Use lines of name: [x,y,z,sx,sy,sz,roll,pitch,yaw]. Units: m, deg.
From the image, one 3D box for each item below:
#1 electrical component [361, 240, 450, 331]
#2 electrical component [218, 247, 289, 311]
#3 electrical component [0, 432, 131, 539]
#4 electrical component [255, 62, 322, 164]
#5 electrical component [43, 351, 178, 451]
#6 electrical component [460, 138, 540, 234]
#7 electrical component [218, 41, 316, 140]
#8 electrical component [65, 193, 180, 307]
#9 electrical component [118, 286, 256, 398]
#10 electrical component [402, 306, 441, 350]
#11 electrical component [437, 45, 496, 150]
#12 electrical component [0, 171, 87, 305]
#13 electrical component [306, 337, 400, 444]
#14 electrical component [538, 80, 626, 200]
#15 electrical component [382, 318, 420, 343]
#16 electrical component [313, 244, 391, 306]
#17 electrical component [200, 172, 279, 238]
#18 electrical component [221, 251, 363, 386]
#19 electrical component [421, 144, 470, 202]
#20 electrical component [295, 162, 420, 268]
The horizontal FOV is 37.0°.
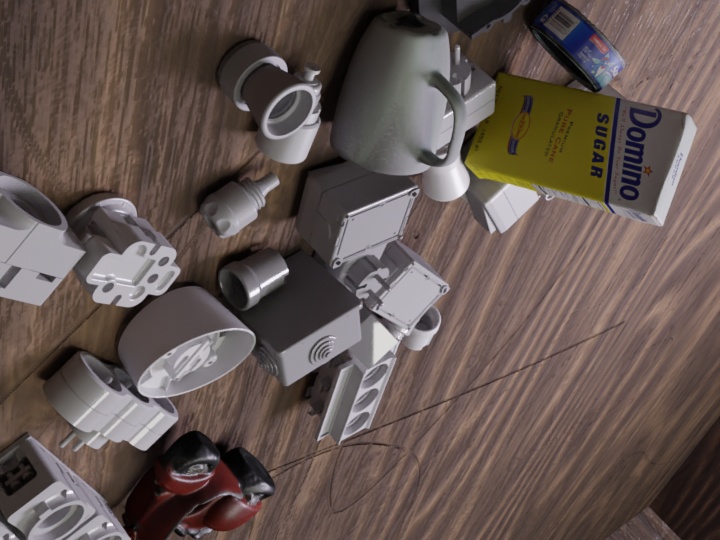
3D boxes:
electrical component: [0.030,0.007,1.033,0.061,0.061,0.096,-47,146,7]
electrical component: [-0.087,0.006,0.888,0.046,0.040,0.040,-31,152,-36]
electrical component: [-0.277,0.225,0.919,0.105,0.060,0.186,-37,153,-12]
electrical component: [-0.047,-0.112,0.768,0.040,0.040,0.078,-15,142,-44]
electrical component: [-0.210,0.118,0.865,0.074,0.052,0.138,-44,154,1]
electrical component: [0.126,-0.079,1.033,0.061,0.061,0.096,-44,154,1]
electrical component: [-0.063,-0.120,0.716,0.045,0.055,0.045,-33,152,-20]
electrical component: [-0.166,-0.015,0.725,0.058,0.057,0.078,-50,153,13]
electrical component: [-0.141,0.062,0.865,0.099,0.064,0.099,-33,152,-20]
electrical component: [0.065,0.063,1.184,0.040,0.040,0.046,-30,157,-25]
electrical component: [0.071,-0.149,0.870,0.066,0.047,0.076,-34,151,-17]
electrical component: [-0.217,-0.021,0.652,0.055,0.050,0.089,-48,153,9]
electrical component: [-0.012,0.117,1.126,0.079,0.063,0.121,-23,147,-35]
electrical component: [0.208,-0.134,1.071,0.113,0.057,0.078,-35,153,-16]
electrical component: [0.037,0.060,1.135,0.061,0.035,0.035,-59,153,1]
electrical component: [0.000,0.000,0.958,0.047,0.075,0.083,-18,144,-42]
electrical component: [-0.088,-0.052,0.806,0.061,0.035,0.035,-37,153,-18]
electrical component: [-0.056,0.041,0.917,0.100,0.100,0.048,-31,140,-24]
electrical component: [0.073,-0.097,0.957,0.044,0.044,0.065,-37,148,-12]
electrical component: [0.000,-0.056,0.892,0.096,0.061,0.061,-24,148,-34]
